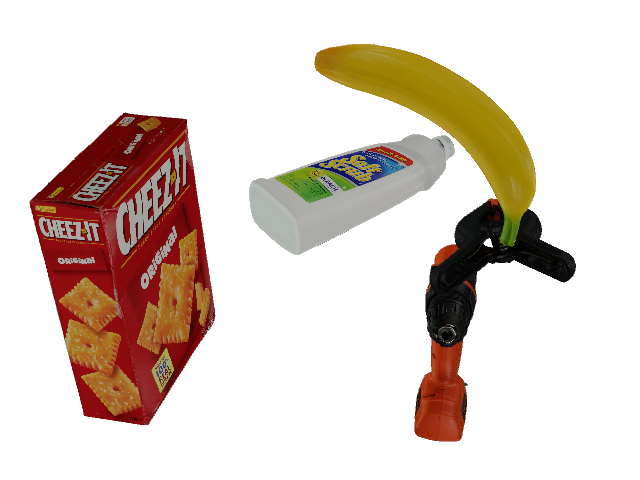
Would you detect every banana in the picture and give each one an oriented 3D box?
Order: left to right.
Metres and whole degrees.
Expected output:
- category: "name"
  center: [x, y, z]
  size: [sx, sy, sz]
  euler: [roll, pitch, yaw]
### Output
- category: "banana"
  center: [0.087, -0.084, 0.754]
  size: [0.198, 0.070, 0.037]
  euler: [43, 8, -1]

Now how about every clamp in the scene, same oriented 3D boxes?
- category: "clamp"
  center: [0.169, 0.003, 0.953]
  size: [0.120, 0.039, 0.171]
  euler: [2, 26, 16]

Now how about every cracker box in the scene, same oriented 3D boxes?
- category: "cracker box"
  center: [-0.157, 0.022, 0.911]
  size: [0.072, 0.214, 0.164]
  euler: [6, 33, 16]

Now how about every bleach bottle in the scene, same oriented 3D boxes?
- category: "bleach bottle"
  center: [0.047, -0.070, 1.243]
  size: [0.250, 0.068, 0.103]
  euler: [-26, 44, -27]

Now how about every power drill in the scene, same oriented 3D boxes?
- category: "power drill"
  center: [0.135, 0.117, 1.140]
  size: [0.057, 0.188, 0.184]
  euler: [8, 25, 9]
